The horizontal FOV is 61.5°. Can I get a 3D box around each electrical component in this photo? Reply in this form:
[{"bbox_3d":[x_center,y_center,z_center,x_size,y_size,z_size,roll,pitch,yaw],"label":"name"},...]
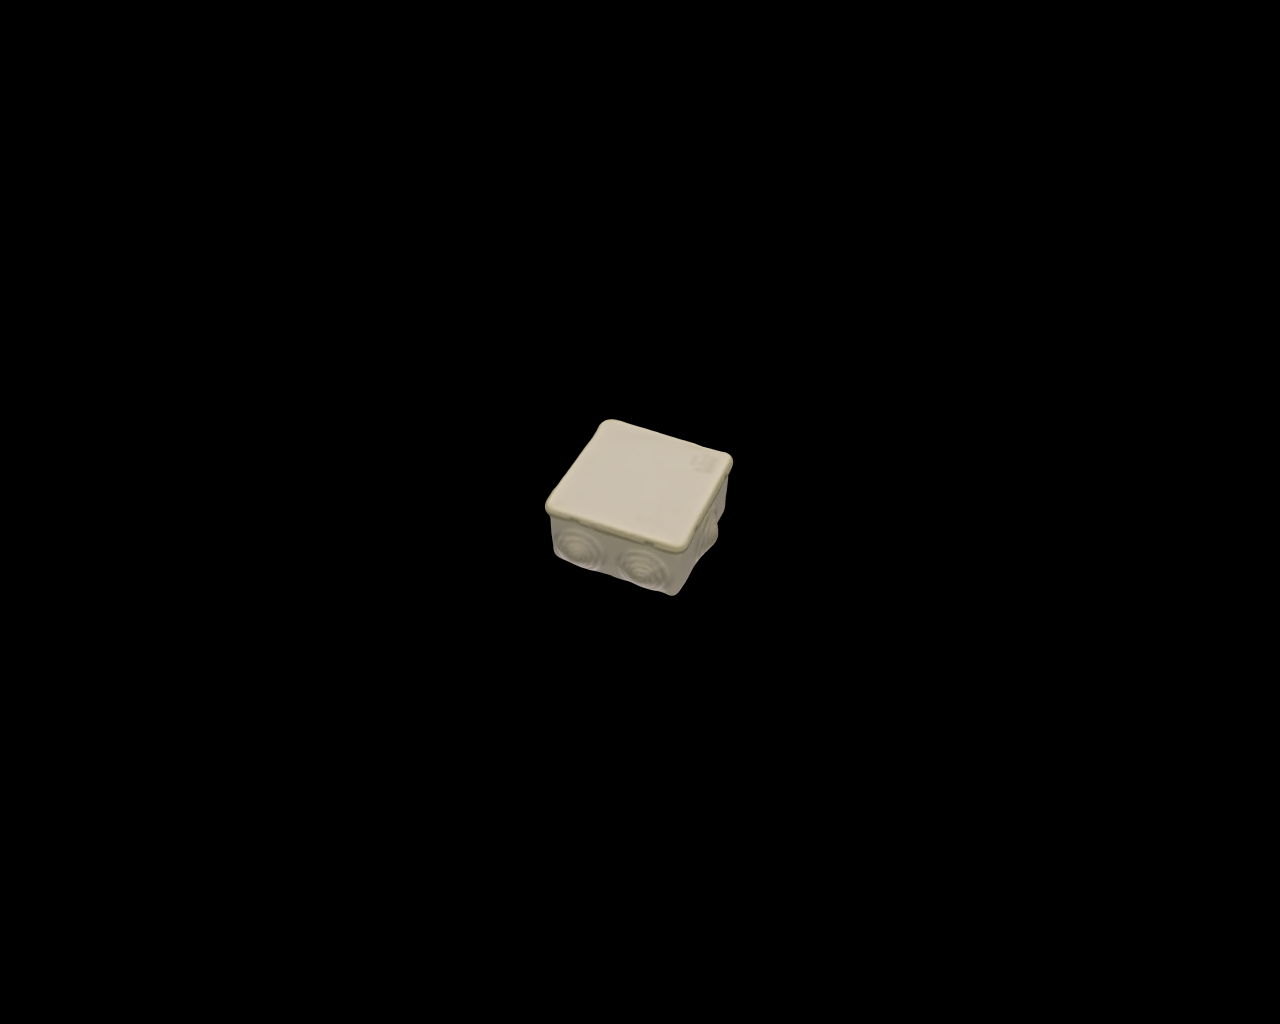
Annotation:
[{"bbox_3d":[0.001,-0.003,0.650,0.100,0.048,0.100,17,48,16],"label":"electrical component"}]
